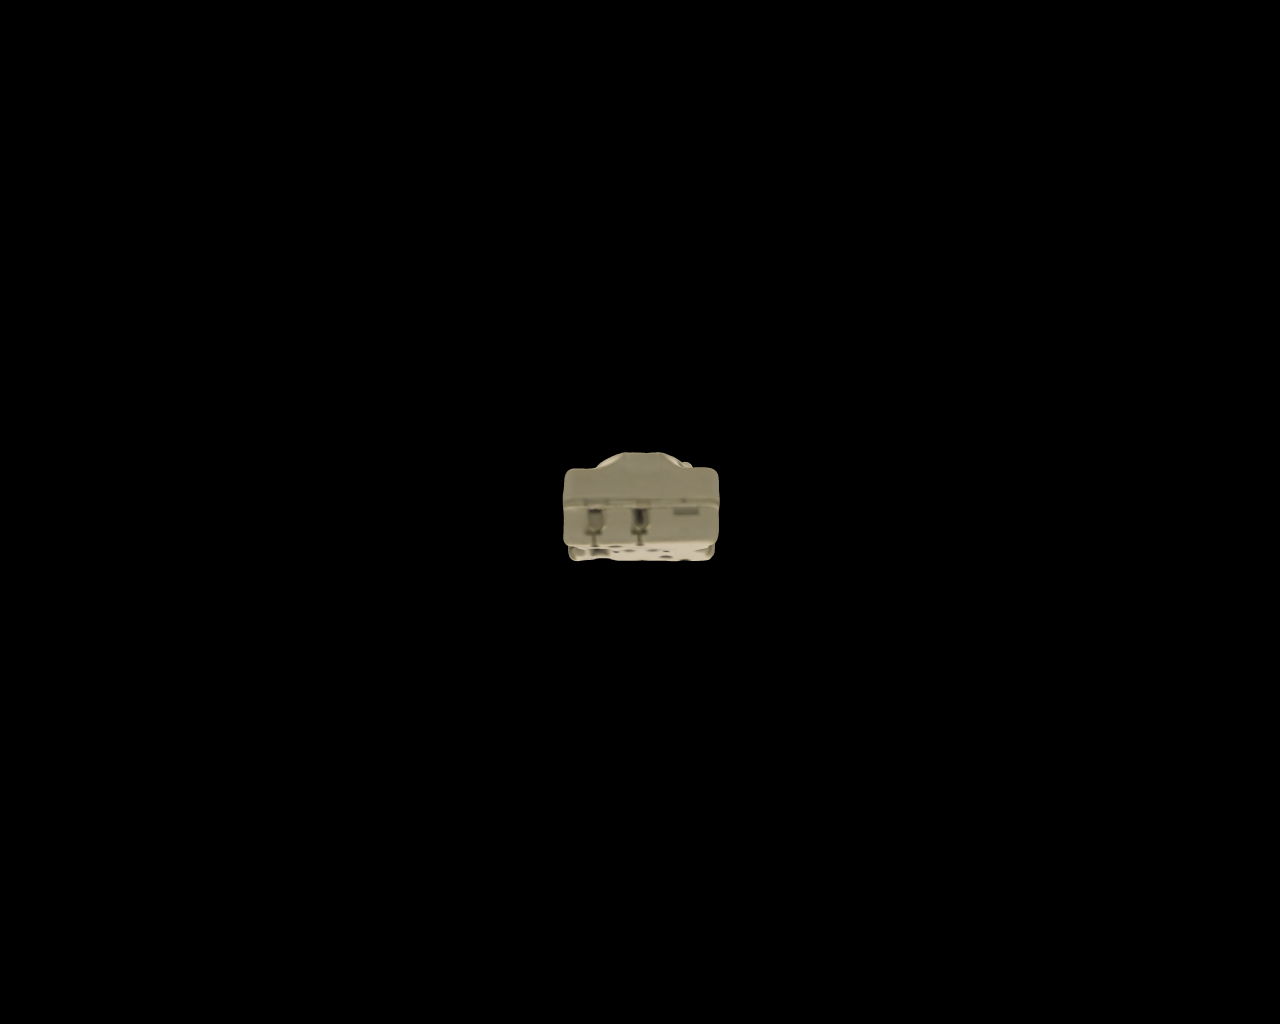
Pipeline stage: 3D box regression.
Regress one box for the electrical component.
[{"bbox_3d":[0.001,-0.003,0.650,0.089,0.056,0.050,0,-15,0],"label":"electrical component"}]
